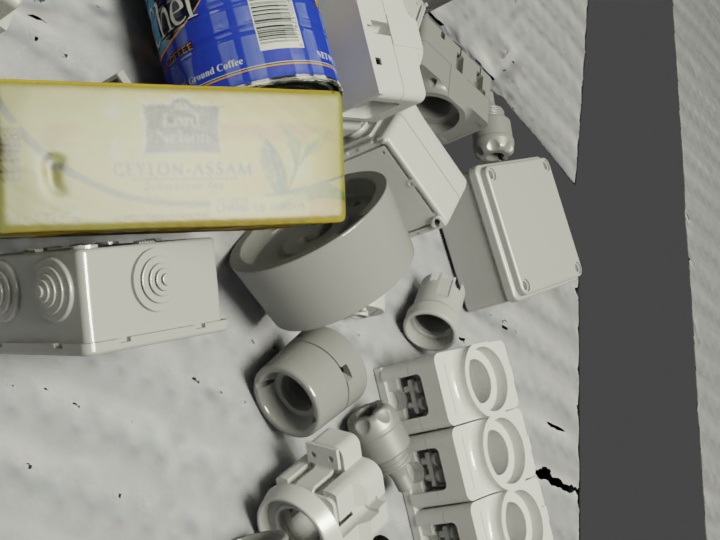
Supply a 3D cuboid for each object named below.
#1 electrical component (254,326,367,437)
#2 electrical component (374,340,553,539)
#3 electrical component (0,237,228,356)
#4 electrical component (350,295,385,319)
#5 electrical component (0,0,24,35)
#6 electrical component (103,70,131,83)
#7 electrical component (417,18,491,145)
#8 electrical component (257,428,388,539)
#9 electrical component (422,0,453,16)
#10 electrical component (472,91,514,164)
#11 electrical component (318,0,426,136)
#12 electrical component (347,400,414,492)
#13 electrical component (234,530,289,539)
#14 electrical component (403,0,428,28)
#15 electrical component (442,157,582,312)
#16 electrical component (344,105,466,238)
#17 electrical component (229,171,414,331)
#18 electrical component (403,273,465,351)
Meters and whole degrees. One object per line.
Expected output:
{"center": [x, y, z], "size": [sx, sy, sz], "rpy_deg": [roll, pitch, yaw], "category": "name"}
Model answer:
{"center": [-0.031, 0.069, 0.653], "size": [0.047, 0.055, 0.055], "rpy_deg": [-37, 105, -46], "category": "electrical component"}
{"center": [0.077, 0.130, 0.751], "size": [0.089, 0.062, 0.150], "rpy_deg": [-5, 80, -51], "category": "electrical component"}
{"center": [-0.127, 0.011, 0.526], "size": [0.100, 0.100, 0.048], "rpy_deg": [-9, 95, -51], "category": "electrical component"}
{"center": [0.000, 0.000, 0.729], "size": [0.044, 0.044, 0.065], "rpy_deg": [18, 67, -46], "category": "electrical component"}
{"center": [-0.193, -0.157, 0.542], "size": [0.061, 0.062, 0.096], "rpy_deg": [42, 47, -32], "category": "electrical component"}
{"center": [-0.129, -0.063, 0.597], "size": [0.081, 0.042, 0.063], "rpy_deg": [56, 42, -17], "category": "electrical component"}
{"center": [0.058, -0.144, 0.848], "size": [0.089, 0.050, 0.055], "rpy_deg": [34, 51, -37], "category": "electrical component"}
{"center": [-0.023, 0.141, 0.628], "size": [0.057, 0.058, 0.078], "rpy_deg": [-33, 123, -48], "category": "electrical component"}
{"center": [0.040, -0.286, 0.852], "size": [0.062, 0.089, 0.150], "rpy_deg": [-23, 94, -52], "category": "electrical component"}
{"center": [0.112, -0.124, 0.917], "size": [0.035, 0.035, 0.061], "rpy_deg": [18, 59, -46], "category": "electrical component"}
{"center": [-0.030, -0.185, 0.714], "size": [0.060, 0.105, 0.186], "rpy_deg": [-5, 80, -51], "category": "electrical component"}
{"center": [0.018, 0.118, 0.707], "size": [0.035, 0.035, 0.061], "rpy_deg": [-43, 111, -49], "category": "electrical component"}
{"center": [-0.053, 0.182, 0.593], "size": [0.044, 0.044, 0.065], "rpy_deg": [-20, 95, -52], "category": "electrical component"}
{"center": [0.004, -0.190, 0.799], "size": [0.061, 0.061, 0.096], "rpy_deg": [49, 36, -26], "category": "electrical component"}
{"center": [0.120, -0.031, 0.871], "size": [0.109, 0.056, 0.108], "rpy_deg": [-14, 87, -52], "category": "electrical component"}
{"center": [0.023, -0.076, 0.769], "size": [0.096, 0.062, 0.061], "rpy_deg": [52, 42, -23], "category": "electrical component"}
{"center": [-0.018, -0.006, 0.659], "size": [0.060, 0.108, 0.108], "rpy_deg": [61, 39, -23], "category": "electrical component"}
{"center": [0.056, 0.030, 0.785], "size": [0.040, 0.040, 0.046], "rpy_deg": [50, 38, -25], "category": "electrical component"}
